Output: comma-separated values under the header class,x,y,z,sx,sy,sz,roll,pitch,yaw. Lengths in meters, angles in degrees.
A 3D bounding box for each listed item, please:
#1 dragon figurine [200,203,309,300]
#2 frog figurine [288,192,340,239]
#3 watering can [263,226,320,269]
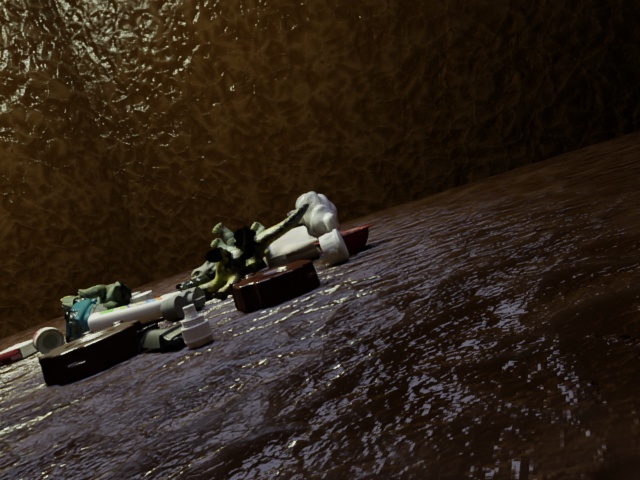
class,x,y,z,sx,sy,sz,roll,pitch,yaw
dragon figurine,-0.188,0.041,1.369,0.411,0.122,0.242,-35,-1,-3
frog figurine,0.004,-0.069,1.371,0.124,0.137,0.158,-39,9,-25
watering can,-0.068,0.012,1.598,0.224,0.103,0.349,-19,5,1
